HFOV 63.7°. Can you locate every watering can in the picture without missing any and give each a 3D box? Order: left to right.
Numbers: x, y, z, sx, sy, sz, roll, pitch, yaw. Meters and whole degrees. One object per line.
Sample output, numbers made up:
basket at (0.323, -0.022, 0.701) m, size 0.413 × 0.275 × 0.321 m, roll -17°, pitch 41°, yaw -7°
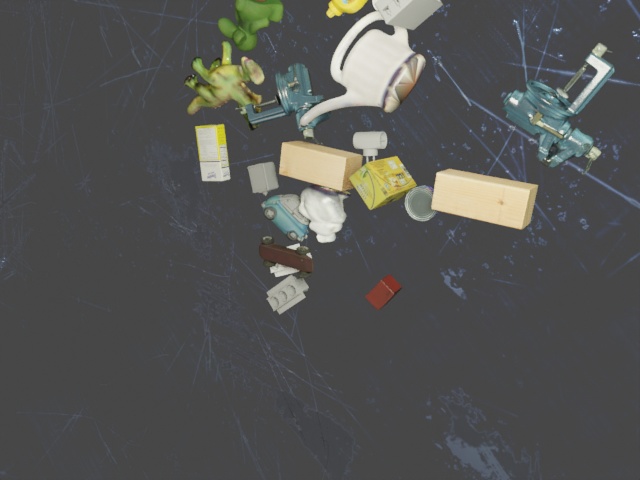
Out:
watering can at (0.109, -0.385, 1.255) m, size 0.226 × 0.104 × 0.344 m, roll 38°, pitch 103°, yaw 22°

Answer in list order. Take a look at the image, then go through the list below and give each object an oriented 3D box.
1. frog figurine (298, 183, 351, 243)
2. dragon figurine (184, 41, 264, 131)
frog figurine at (0.004, -0.071, 1.411) m, size 0.137 × 0.123 × 0.158 m, roll 16°, pitch 100°, yaw 9°
dragon figurine at (-0.271, -0.418, 1.520) m, size 0.243 × 0.124 × 0.403 m, roll 49°, pitch 147°, yaw 2°
